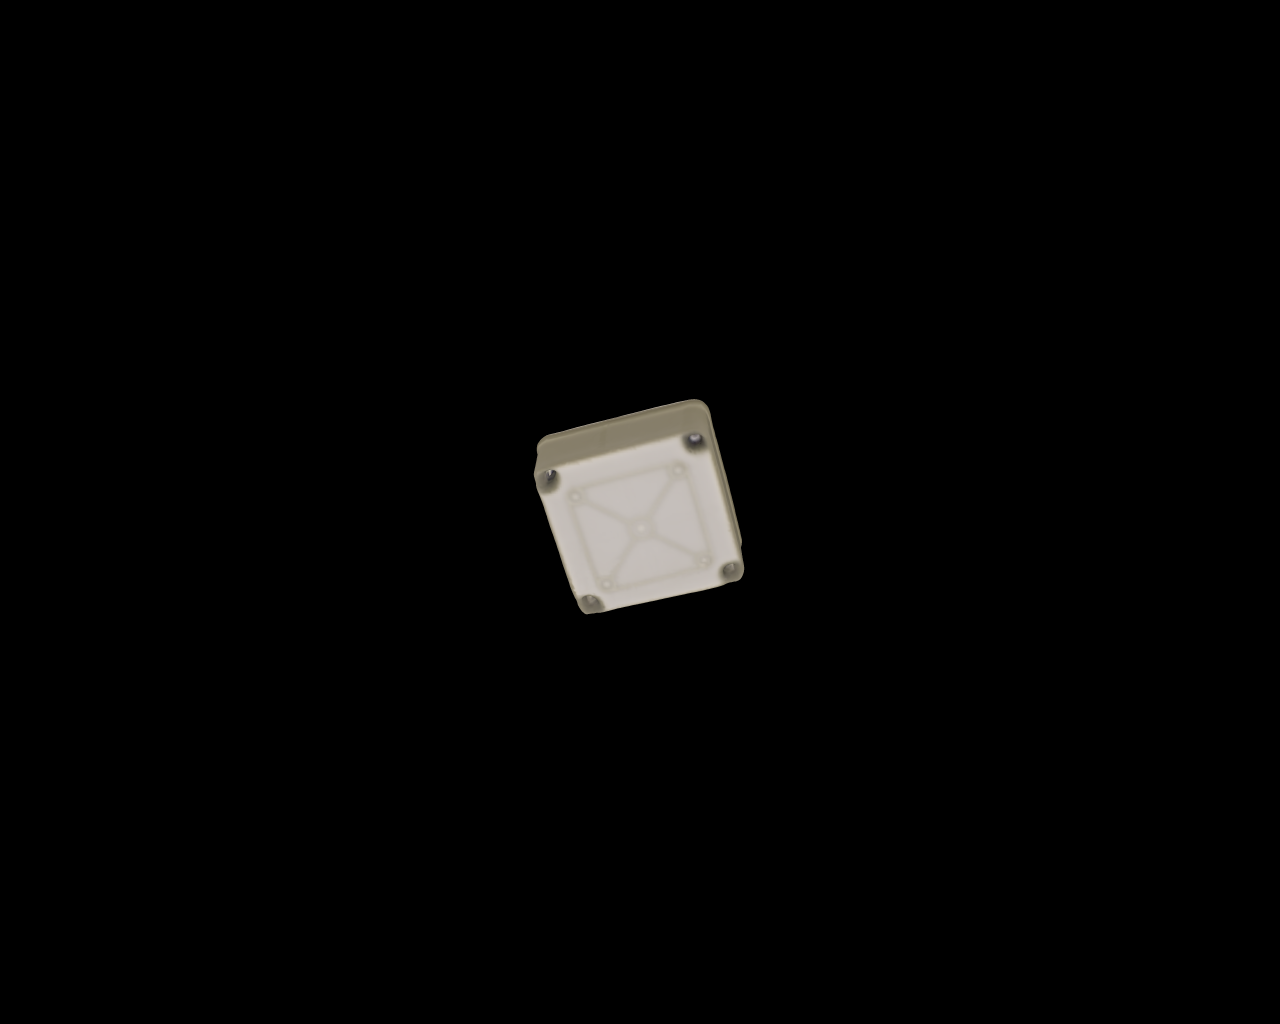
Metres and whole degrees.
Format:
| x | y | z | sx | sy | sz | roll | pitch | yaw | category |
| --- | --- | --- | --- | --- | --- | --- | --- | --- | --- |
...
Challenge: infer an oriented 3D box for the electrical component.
| x | y | z | sx | sy | sz | roll | pitch | yaw | category |
| --- | --- | --- | --- | --- | --- | --- | --- | --- | --- |
| 0.001 | -0.003 | 0.650 | 0.109 | 0.108 | 0.056 | -14 | 26 | 7 | electrical component |
